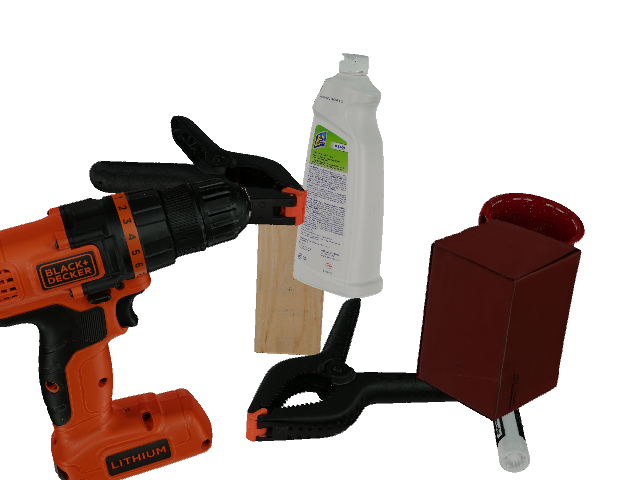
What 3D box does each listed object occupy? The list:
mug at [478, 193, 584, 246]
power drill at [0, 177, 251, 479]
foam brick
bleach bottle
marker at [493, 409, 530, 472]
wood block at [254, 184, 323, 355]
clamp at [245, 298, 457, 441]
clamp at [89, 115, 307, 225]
[{"bbox_3d":[0.183,0.007,1.000,0.093,0.081,0.117,-9,36,-27],"label":"mug"},{"bbox_3d":[-0.122,0.058,0.680,0.184,0.187,0.057,-15,28,-11],"label":"power drill"},{"bbox_3d":[0.085,0.037,0.516,0.052,0.078,0.051,-18,33,-39],"label":"foam brick"},{"bbox_3d":[0.030,-0.072,1.145,0.103,0.251,0.067,18,18,38],"label":"bleach bottle"},{"bbox_3d":[0.123,0.108,0.715,0.020,0.020,0.121,0,29,2],"label":"marker"},{"bbox_3d":[-0.039,0.037,1.400,0.090,0.206,0.091,3,23,-2],"label":"wood block"},{"bbox_3d":[0.025,0.131,0.963,0.165,0.036,0.209,28,39,33],"label":"clamp"},{"bbox_3d":[-0.094,-0.047,0.843,0.172,0.039,0.120,24,44,31],"label":"clamp"}]
